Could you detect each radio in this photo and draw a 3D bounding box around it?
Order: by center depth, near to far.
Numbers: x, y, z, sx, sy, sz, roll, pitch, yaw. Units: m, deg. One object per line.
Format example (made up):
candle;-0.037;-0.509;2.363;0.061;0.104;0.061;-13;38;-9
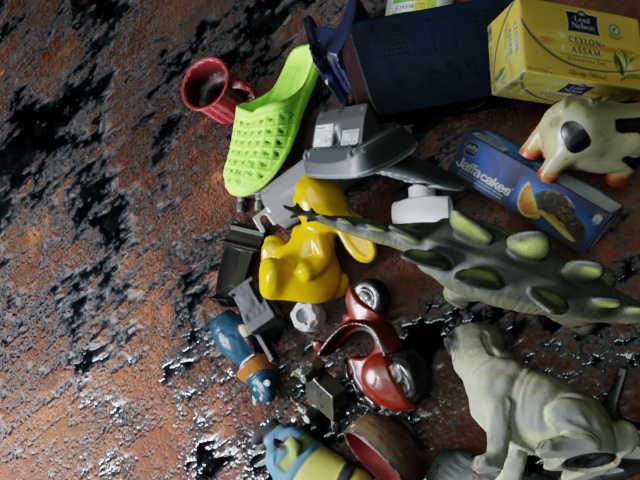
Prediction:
radio;0.155;-0.228;0.701;0.230;0.073;0.131;-12;84;-5

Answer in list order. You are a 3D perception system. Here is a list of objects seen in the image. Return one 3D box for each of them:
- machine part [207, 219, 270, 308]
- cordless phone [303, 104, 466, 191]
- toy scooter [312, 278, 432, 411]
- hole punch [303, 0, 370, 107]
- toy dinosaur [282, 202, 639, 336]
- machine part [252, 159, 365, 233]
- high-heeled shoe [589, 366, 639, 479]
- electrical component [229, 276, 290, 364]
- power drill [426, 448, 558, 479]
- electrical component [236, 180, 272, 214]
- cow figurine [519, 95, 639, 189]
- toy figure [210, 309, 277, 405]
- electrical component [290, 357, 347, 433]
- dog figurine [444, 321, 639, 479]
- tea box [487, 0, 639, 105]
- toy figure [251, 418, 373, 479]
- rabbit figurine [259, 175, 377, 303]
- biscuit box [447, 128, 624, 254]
machine part;-0.129;0.040;0.852;0.084;0.039;0.139;16;83;18
cordless phone;0.086;-0.099;0.693;0.147;0.184;0.088;11;87;59
toy scooter;0.059;0.154;0.724;0.135;0.075;0.184;-33;69;22
hole punch;0.041;-0.275;0.791;0.092;0.142;0.116;-17;61;17
toy dinosaur;0.185;0.024;0.624;0.472;0.198;0.105;12;82;24
machine part;-0.002;-0.091;0.799;0.243;0.079;0.079;-34;68;16
high-heeled shoe;0.397;0.226;0.552;0.249;0.086;0.145;13;89;31
electrical component;-0.080;0.118;0.791;0.048;0.074;0.119;-36;62;2
power drill;0.214;0.361;0.608;0.232;0.086;0.207;21;93;28
electrical component;-0.110;-0.090;0.879;0.063;0.021;0.094;-1;79;25
cow figurine;0.347;-0.125;0.612;0.195;0.127;0.085;3;47;-11
toy figure;-0.108;0.175;0.805;0.058;0.064;0.154;-30;69;-24
electrical component;-0.003;0.212;0.734;0.078;0.045;0.102;39;140;39
dog figurine;0.235;0.161;0.602;0.172;0.121;0.191;-13;47;16
tea box;0.294;-0.218;0.644;0.170;0.068;0.098;1;79;-15
toy figure;-0.009;0.309;0.721;0.180;0.082;0.089;35;98;29
rabbit figurine;-0.002;-0.002;0.740;0.162;0.122;0.173;10;106;4
biscuit box;0.262;-0.067;0.671;0.203;0.059;0.062;39;127;27
